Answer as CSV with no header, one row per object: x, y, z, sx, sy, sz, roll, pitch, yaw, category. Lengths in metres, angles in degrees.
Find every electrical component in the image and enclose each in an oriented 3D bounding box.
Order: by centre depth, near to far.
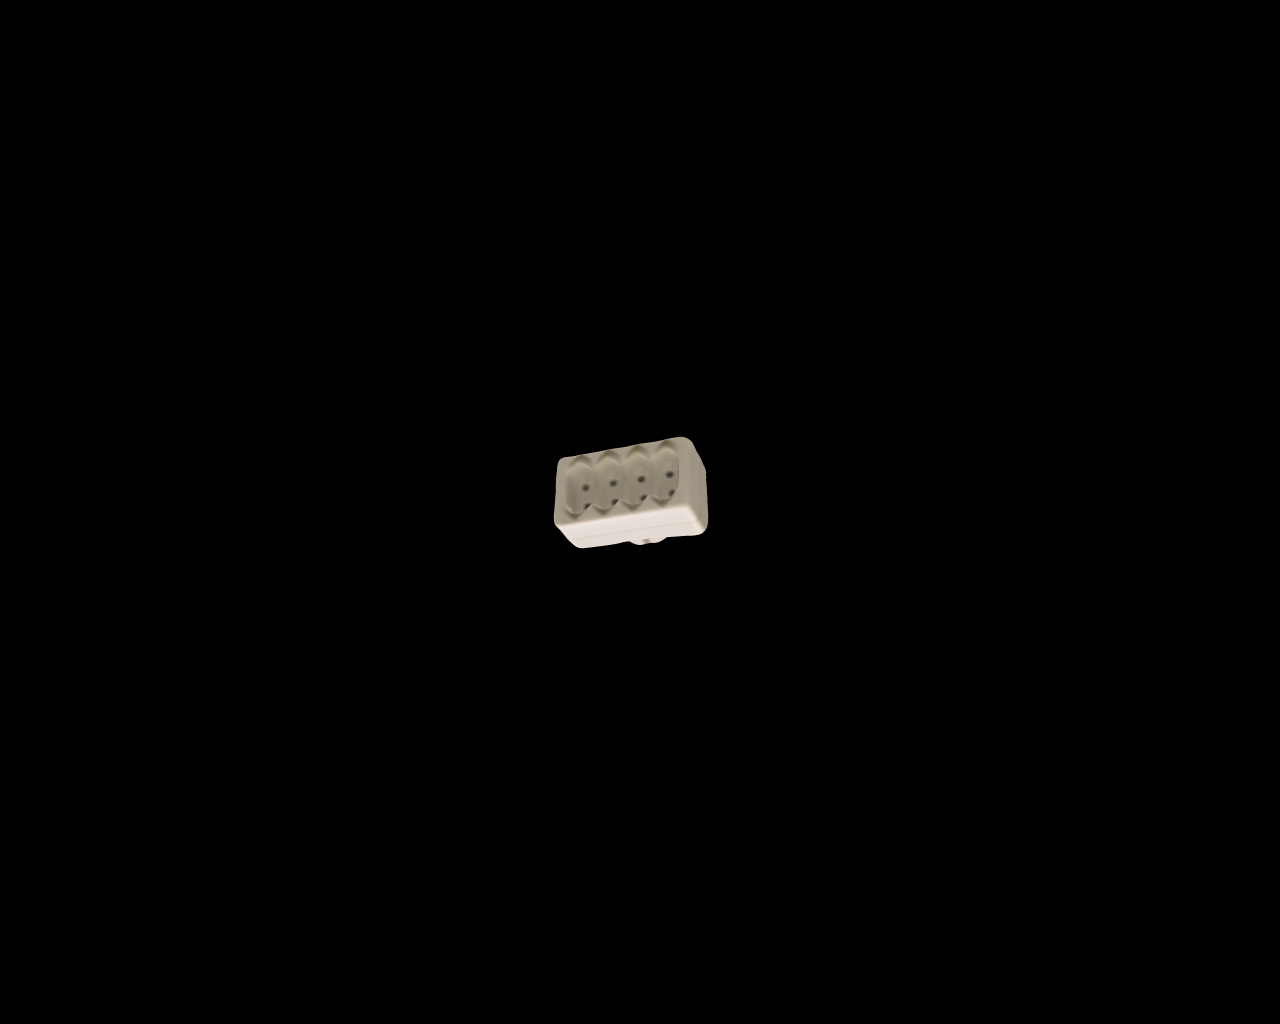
0.001,-0.003,0.650,0.083,0.047,0.075,-8,-28,16,electrical component
